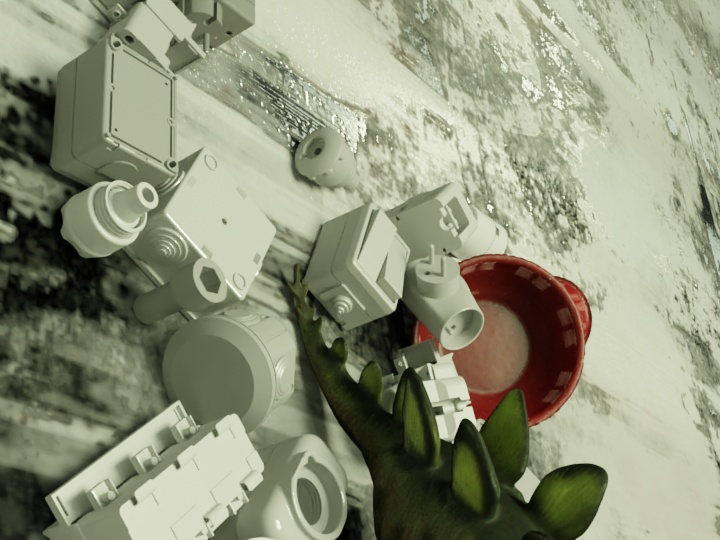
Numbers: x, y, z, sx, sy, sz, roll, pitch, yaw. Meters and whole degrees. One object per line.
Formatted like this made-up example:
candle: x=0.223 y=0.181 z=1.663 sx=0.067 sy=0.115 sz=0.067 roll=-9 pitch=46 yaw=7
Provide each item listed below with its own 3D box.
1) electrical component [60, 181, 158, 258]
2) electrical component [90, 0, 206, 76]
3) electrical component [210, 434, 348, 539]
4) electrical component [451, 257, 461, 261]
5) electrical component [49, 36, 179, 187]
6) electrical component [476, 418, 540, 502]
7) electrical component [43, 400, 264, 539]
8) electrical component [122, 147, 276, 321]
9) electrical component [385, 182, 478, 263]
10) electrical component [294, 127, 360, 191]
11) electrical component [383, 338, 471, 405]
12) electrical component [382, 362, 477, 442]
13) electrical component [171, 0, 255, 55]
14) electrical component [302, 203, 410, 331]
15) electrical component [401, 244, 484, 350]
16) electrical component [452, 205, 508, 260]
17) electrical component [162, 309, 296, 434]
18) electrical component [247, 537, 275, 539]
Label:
electrical component: x=-0.154 y=-0.035 z=0.671 sx=0.043 sy=0.062 sz=0.043 roll=35 pitch=43 yaw=-41
electrical component: x=-0.156 y=-0.167 z=0.774 sx=0.081 sy=0.042 sz=0.063 roll=47 pitch=38 yaw=-29
electrical component: x=-0.049 y=0.157 z=0.711 sx=0.053 sy=0.059 sz=0.095 roll=55 pitch=33 yaw=-19
electrical component: x=0.078 y=0.012 z=1.022 sx=0.046 sy=0.040 sz=0.040 roll=-21 pitch=89 yaw=-54
electrical component: x=-0.162 y=-0.101 z=0.703 sx=0.062 sy=0.061 sz=0.096 roll=28 pitch=48 yaw=-46
electrical component: x=0.100 y=0.194 z=0.891 sx=0.108 sy=0.056 sz=0.109 roll=47 pitch=30 yaw=6
electrical component: x=-0.113 y=0.132 z=0.624 sx=0.078 sy=0.063 sz=0.121 roll=63 pitch=31 yaw=-6
electrical component: x=-0.110 y=-0.025 z=0.748 sx=0.099 sy=0.048 sz=0.099 roll=51 pitch=34 yaw=-24
electrical component: x=0.053 y=-0.037 z=0.965 sx=0.050 sy=0.089 sz=0.056 roll=61 pitch=31 yaw=-10
electrical component: x=-0.023 y=-0.090 z=0.928 sx=0.062 sy=0.048 sz=0.048 roll=39 pitch=40 yaw=-49
electrical component: x=0.052 y=0.103 z=0.907 sx=0.064 sy=0.042 sz=0.081 roll=-16 pitch=83 yaw=-41
electrical component: x=0.051 y=0.115 z=0.840 sx=0.057 sy=0.058 sz=0.078 roll=-5 pitch=69 yaw=-22
electrical component: x=-0.126 y=-0.202 z=0.838 sx=0.083 sy=0.047 sz=0.075 roll=31 pitch=47 yaw=-45
electrical component: x=0.000 y=0.000 z=0.887 sx=0.061 sy=0.061 sz=0.096 roll=50 pitch=35 yaw=-27
electrical component: x=0.066 y=0.014 z=0.903 sx=0.077 sy=0.044 sz=0.079 roll=49 pitch=-27 yaw=44
electrical component: x=0.114 y=-0.034 z=1.093 sx=0.047 sy=0.055 sz=0.055 roll=35 pitch=43 yaw=-36
electrical component: x=-0.083 y=0.065 z=0.699 sx=0.080 sy=0.080 sz=0.051 roll=67 pitch=25 yaw=-1
electrical component: x=-0.073 y=0.218 z=0.632 sx=0.108 sy=0.060 sz=0.108 roll=35 pitch=43 yaw=-41
